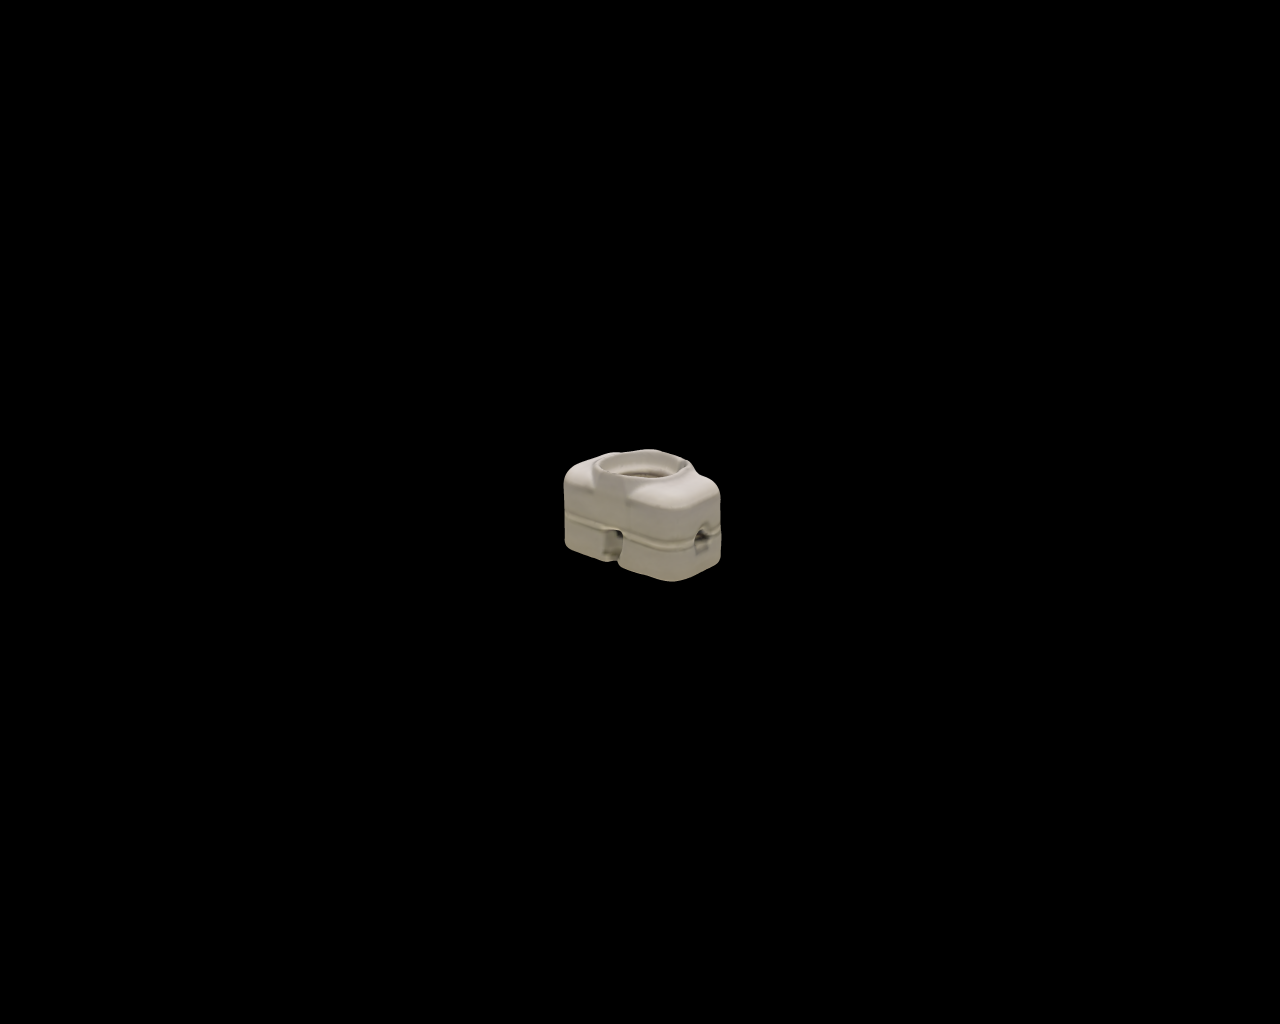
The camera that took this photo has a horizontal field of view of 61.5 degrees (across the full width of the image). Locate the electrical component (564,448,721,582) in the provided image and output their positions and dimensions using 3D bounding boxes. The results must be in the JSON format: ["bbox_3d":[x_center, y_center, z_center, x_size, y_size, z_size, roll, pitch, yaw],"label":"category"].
[{"bbox_3d":[0.001,-0.003,0.650,0.095,0.059,0.054,17,27,38],"label":"electrical component"}]
